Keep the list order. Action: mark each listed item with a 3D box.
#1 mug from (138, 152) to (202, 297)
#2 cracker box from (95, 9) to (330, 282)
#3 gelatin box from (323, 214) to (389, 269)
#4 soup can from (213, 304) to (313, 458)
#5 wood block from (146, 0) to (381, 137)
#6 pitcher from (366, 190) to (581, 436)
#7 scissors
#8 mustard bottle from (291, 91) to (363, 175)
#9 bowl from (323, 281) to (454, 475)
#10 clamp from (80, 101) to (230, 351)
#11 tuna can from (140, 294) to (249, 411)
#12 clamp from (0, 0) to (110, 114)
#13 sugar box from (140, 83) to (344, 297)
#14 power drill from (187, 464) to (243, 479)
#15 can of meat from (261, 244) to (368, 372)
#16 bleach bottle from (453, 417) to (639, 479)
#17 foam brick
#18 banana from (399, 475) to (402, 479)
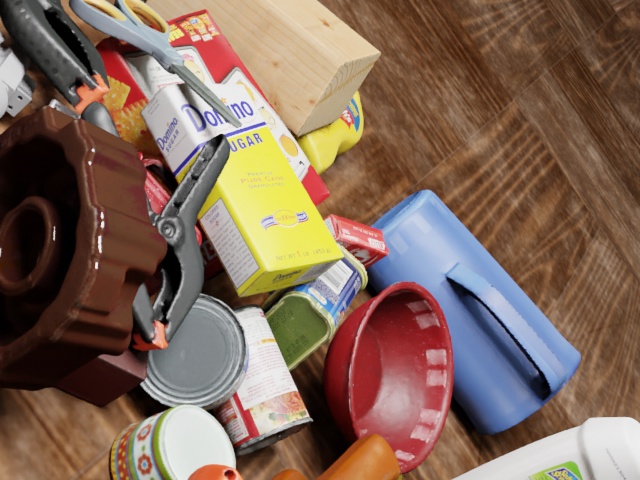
[{"bbox_3d":[-0.140,-0.013,0.811,0.081,0.093,0.117,50,41,-21],"label":"mug"},{"bbox_3d":[-0.105,-0.089,0.950,0.213,0.072,0.164,56,32,-3],"label":"cracker box"},{"bbox_3d":[0.008,0.016,0.990,0.073,0.089,0.030,18,47,-46],"label":"gelatin box"},{"bbox_3d":[-0.057,0.110,0.836,0.068,0.069,0.102,-4,64,-55],"label":"soup can"},{"bbox_3d":[-0.057,-0.207,1.045,0.206,0.090,0.090,41,30,11],"label":"wood block"},{"bbox_3d":[0.147,0.069,1.091,0.243,0.149,0.144,51,32,-4],"label":"pitcher"},{"bbox_3d":[-0.136,-0.149,0.836,0.096,0.016,0.202,11,29,-35],"label":"scissors"},{"bbox_3d":[-0.001,-0.132,1.144,0.096,0.058,0.191,49,31,-2],"label":"mustard bottle"},{"bbox_3d":[0.051,0.115,0.907,0.161,0.055,0.162,-1,91,-53],"label":"bowl"},{"bbox_3d":[-0.122,-0.012,0.738,0.120,0.039,0.171,18,67,-32],"label":"clamp"},{"bbox_3d":[-0.095,0.084,0.790,0.034,0.086,0.086,86,-19,-74],"label":"tuna can"},{"bbox_3d":[-0.229,-0.183,0.825,0.210,0.036,0.164,56,14,30],"label":"clamp"},{"bbox_3d":[-0.062,-0.044,0.843,0.093,0.048,0.176,-10,66,-50],"label":"sugar box"},{"bbox_3d":[-0.109,0.217,0.635,0.187,0.057,0.184,-36,101,-40],"label":"power drill"},{"bbox_3d":[-0.016,0.061,0.905,0.057,0.102,0.083,43,35,-5],"label":"can of meat"},{"bbox_3d":[0.199,0.222,0.911,0.102,0.251,0.068,54,32,-4],"label":"bleach bottle"},{"bbox_3d":[-0.163,0.072,0.739,0.078,0.051,0.053,32,39,-35],"label":"foam brick"},{"bbox_3d":[0.045,0.173,0.949,0.069,0.037,0.197,39,35,-28],"label":"banana"}]
